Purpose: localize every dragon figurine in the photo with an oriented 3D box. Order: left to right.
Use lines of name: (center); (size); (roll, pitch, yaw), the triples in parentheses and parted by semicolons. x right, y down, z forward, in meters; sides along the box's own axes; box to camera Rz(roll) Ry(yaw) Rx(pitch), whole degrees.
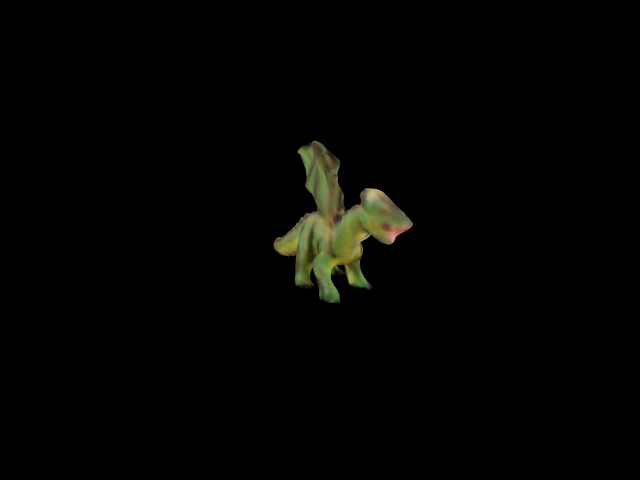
dragon figurine: (0.003, -0.043, 0.850); (0.123, 0.240, 0.413); (-9, 18, -30)
